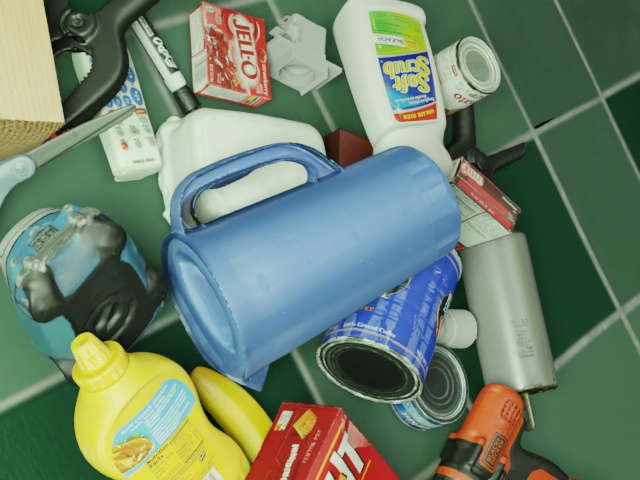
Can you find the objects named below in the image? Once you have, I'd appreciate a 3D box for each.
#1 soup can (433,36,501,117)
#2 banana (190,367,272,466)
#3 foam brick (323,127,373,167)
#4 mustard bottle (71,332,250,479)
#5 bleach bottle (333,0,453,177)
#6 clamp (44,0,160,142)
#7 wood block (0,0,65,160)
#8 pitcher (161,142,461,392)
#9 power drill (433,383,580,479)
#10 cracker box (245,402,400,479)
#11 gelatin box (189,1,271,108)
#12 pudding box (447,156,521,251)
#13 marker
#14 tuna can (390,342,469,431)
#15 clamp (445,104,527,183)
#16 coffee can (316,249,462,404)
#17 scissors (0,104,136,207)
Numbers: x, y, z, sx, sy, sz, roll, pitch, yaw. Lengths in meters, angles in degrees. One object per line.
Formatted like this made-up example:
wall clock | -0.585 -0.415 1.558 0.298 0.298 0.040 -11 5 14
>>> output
soup can | 0.137 -0.171 1.160 0.068 0.102 0.068 16 63 -35
banana | -0.053 0.195 0.901 0.069 0.037 0.198 -11 81 -43
foam brick | 0.022 -0.060 1.055 0.051 0.053 0.078 19 60 -34
mustard bottle | -0.129 0.142 0.801 0.096 0.058 0.191 -46 126 -26
bleach bottle | 0.085 -0.137 1.075 0.102 0.068 0.251 6 50 -26
clamp | -0.190 -0.178 0.895 0.164 0.036 0.210 4 72 0
wood block | -0.272 -0.172 0.825 0.090 0.090 0.206 -3 74 -41
pitcher | -0.006 0.001 0.902 0.242 0.149 0.145 -27 58 -24
power drill | 0.187 0.261 1.051 0.187 0.057 0.184 41 69 -26
cracker box | 0.015 0.261 0.869 0.213 0.072 0.164 54 48 -34
gelatin box | -0.086 -0.178 1.024 0.073 0.030 0.089 9 68 -38
pudding box | 0.134 -0.032 1.095 0.090 0.114 0.039 40 55 -22
marker | -0.146 -0.167 0.977 0.020 0.020 0.121 -36 98 -42
tuna can | 0.107 0.144 1.058 0.086 0.034 0.086 16 64 -35
clamp | 0.178 -0.085 1.205 0.120 0.039 0.171 31 61 -20
coffee can | 0.067 0.068 1.007 0.102 0.103 0.140 40 52 -22
scissors | -0.226 -0.034 0.797 0.201 0.016 0.096 -15 112 -18
